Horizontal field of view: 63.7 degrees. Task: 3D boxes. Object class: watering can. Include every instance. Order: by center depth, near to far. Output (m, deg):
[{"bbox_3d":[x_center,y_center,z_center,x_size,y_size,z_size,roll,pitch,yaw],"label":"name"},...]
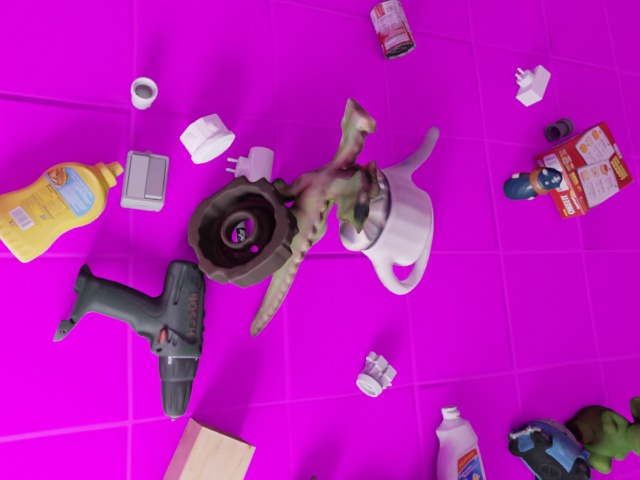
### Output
[{"bbox_3d":[0.142,-0.079,0.953,0.223,0.103,0.351,20,73,-43],"label":"watering can"}]

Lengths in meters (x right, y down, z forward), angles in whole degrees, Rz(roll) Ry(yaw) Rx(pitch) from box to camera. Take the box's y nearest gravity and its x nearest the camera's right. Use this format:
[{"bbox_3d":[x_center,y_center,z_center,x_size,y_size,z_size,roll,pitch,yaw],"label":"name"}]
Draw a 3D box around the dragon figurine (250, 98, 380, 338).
[{"bbox_3d":[0.003,-0.042,0.828,0.121,0.240,0.417,24,68,-24],"label":"dragon figurine"}]
